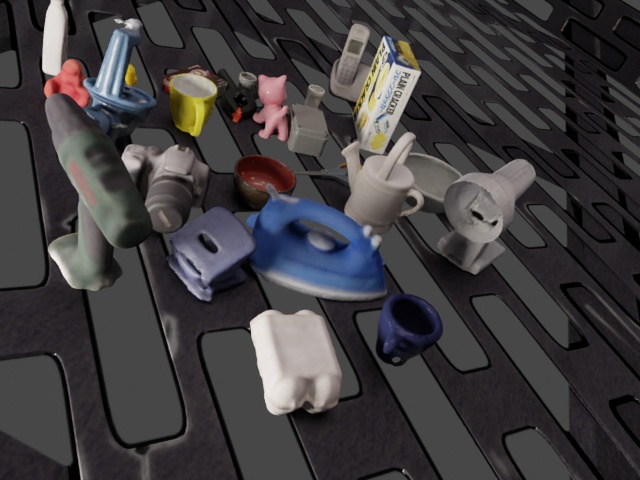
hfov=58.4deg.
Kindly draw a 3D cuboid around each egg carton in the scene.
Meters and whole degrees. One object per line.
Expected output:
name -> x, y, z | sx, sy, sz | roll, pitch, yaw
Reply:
egg carton -> -0.033, 0.158, 0.754 | 0.107, 0.069, 0.150 | 3, 42, -24

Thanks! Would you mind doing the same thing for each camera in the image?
camera -> -0.249, -0.085, 0.905 | 0.143, 0.101, 0.136 | 13, 39, -14

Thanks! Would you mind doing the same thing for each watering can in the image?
watering can -> 0.116, -0.117, 1.057 | 0.173, 0.194, 0.101 | 21, 38, -3

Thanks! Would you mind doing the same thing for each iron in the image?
iron -> 0.008, 0.003, 0.901 | 0.258, 0.141, 0.118 | 18, 38, -7

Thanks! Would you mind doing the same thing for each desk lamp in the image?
desk lamp -> 0.302, -0.046, 1.053 | 0.117, 0.213, 0.204 | 41, 41, 22

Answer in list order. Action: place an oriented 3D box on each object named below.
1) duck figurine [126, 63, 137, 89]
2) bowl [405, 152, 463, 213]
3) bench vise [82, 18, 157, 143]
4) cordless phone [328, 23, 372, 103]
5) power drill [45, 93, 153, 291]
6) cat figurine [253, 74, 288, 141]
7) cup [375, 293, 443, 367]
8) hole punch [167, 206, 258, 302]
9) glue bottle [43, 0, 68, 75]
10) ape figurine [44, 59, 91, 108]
duck figurine -> -0.380, -0.297, 1.102 | 0.077, 0.086, 0.104 | 16, 38, -10
bowl -> 0.222, -0.107, 1.199 | 0.168, 0.074, 0.167 | 15, 38, -12
bench vise -> -0.336, -0.242, 0.950 | 0.122, 0.219, 0.207 | 12, 39, -14
cordless phone -> 0.110, -0.440, 1.447 | 0.148, 0.185, 0.094 | 12, 39, -14
power drill -> -0.301, -0.047, 0.745 | 0.076, 0.208, 0.229 | -20, 55, -42
cat figurine -> -0.096, -0.293, 1.219 | 0.067, 0.117, 0.127 | 0, 43, -28
cup -> 0.113, 0.145, 0.824 | 0.091, 0.095, 0.118 | 36, 39, 15
hole punch -> -0.158, 0.017, 0.838 | 0.101, 0.091, 0.108 | -22, 56, -43
glue bottle -> -0.505, -0.410, 1.100 | 0.037, 0.173, 0.078 | 9, 40, -18
ape figurine -> -0.455, -0.285, 1.044 | 0.078, 0.092, 0.076 | 19, 38, -5
